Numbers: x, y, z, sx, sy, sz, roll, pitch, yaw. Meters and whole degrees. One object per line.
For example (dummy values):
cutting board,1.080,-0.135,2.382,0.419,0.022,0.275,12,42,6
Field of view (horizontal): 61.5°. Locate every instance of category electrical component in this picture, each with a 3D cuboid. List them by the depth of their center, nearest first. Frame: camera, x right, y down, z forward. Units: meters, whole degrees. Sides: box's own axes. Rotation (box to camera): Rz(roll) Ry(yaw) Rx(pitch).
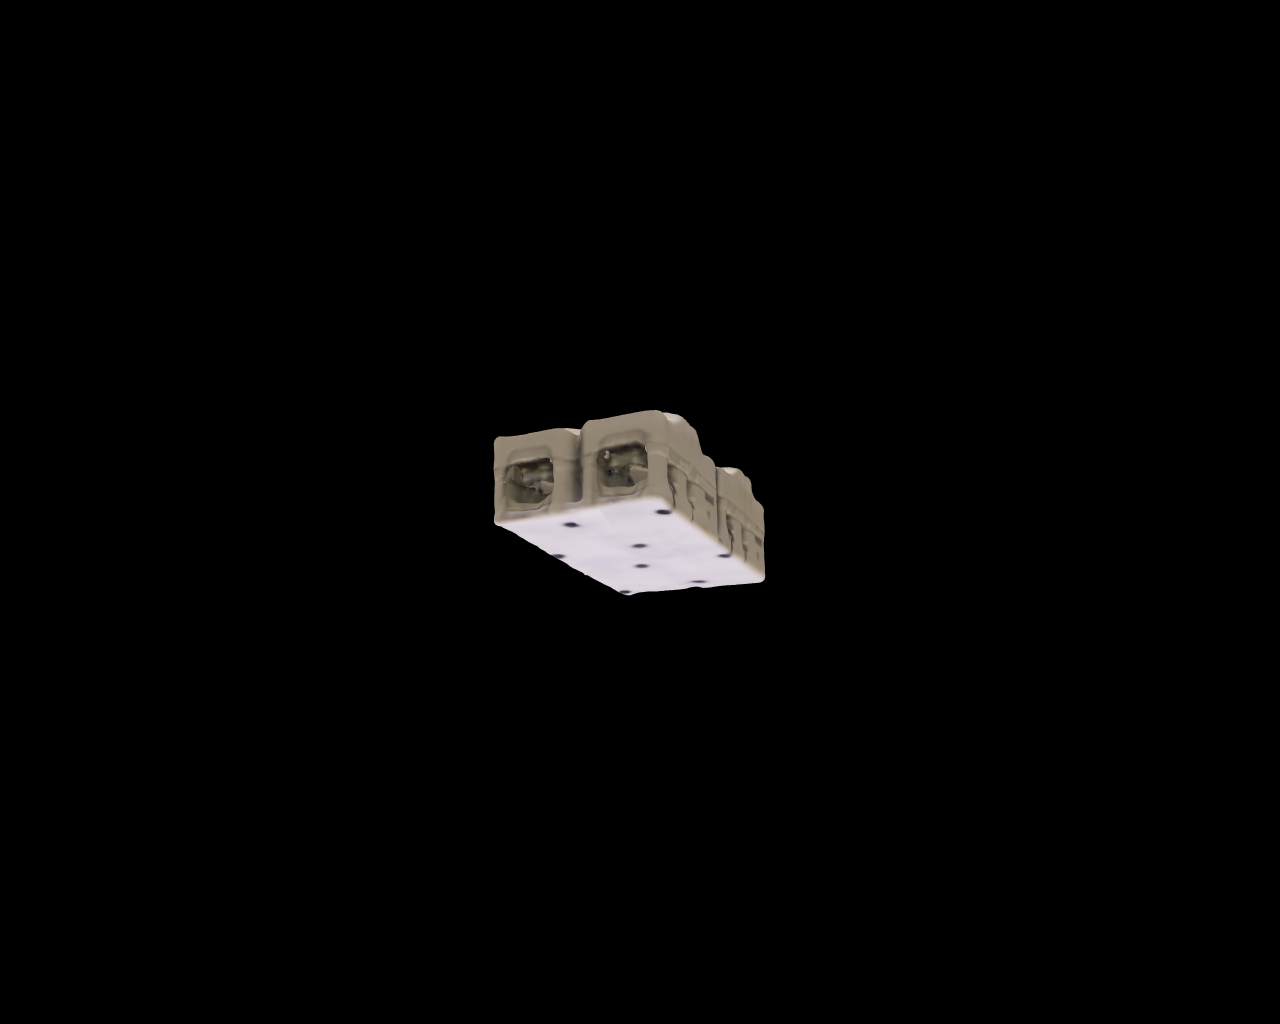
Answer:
electrical component,0.001,-0.003,0.650,0.105,0.060,0.186,-8,-20,22
